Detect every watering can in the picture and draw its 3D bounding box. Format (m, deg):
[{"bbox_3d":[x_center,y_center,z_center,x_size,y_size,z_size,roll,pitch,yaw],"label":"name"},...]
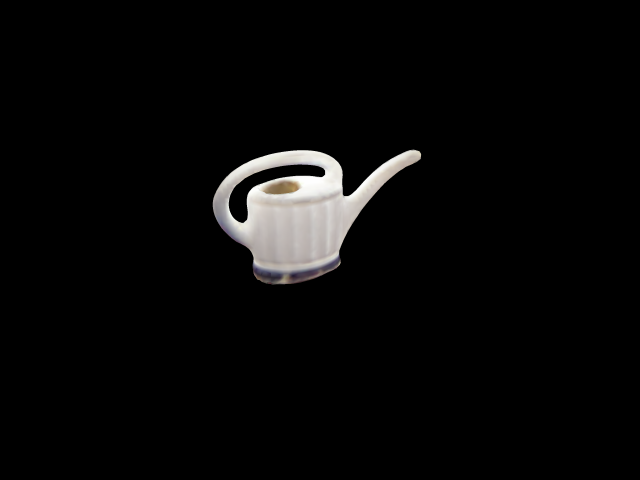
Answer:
[{"bbox_3d":[0.003,-0.043,0.850,0.348,0.220,0.106,-8,28,-14],"label":"watering can"}]
